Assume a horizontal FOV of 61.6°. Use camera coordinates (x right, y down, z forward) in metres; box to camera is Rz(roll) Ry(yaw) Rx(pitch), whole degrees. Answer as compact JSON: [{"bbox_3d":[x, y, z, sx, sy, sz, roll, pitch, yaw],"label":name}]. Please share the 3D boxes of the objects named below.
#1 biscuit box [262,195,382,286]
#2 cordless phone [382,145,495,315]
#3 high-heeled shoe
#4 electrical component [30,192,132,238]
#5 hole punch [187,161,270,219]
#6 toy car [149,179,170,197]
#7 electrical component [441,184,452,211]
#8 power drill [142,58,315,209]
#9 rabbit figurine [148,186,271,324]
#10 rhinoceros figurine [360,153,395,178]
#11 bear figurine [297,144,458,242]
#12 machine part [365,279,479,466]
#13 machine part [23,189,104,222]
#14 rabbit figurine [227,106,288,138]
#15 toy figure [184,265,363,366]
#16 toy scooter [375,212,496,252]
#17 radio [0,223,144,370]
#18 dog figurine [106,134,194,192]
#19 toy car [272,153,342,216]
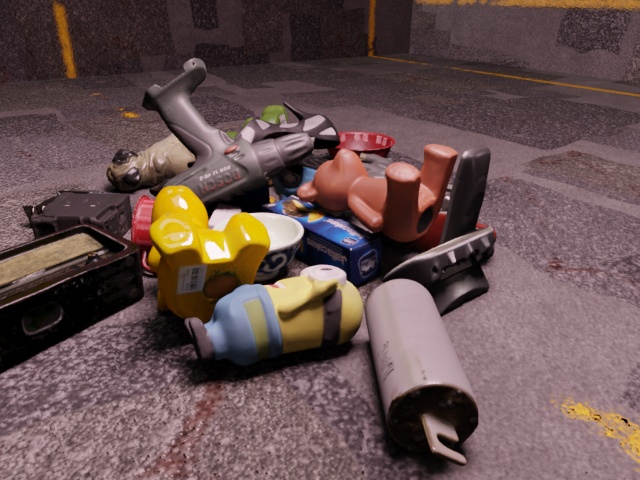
[{"bbox_3d":[-0.002,-0.002,0.761,0.059,0.062,0.203,-21,32,-35],"label":"biscuit box"},{"bbox_3d":[0.155,-0.016,0.648,0.146,0.184,0.089,-18,35,-35],"label":"cordless phone"},{"bbox_3d":[-0.072,-0.179,1.046,0.145,0.086,0.249,41,59,1],"label":"high-heeled shoe"},{"bbox_3d":[-0.363,-0.035,0.841,0.115,0.058,0.134,3,25,1],"label":"electrical component"},{"bbox_3d":[-0.140,-0.081,0.880,0.142,0.115,0.092,-7,33,-12],"label":"hole punch"},{"bbox_3d":[-0.199,-0.090,0.961,0.202,0.053,0.089,-9,8,-17],"label":"toy car"},{"bbox_3d":[0.228,-0.063,0.914,0.078,0.045,0.102,14,28,30],"label":"electrical component"},{"bbox_3d":[-0.151,-0.162,0.809,0.232,0.207,0.086,-33,5,1],"label":"power drill"},{"bbox_3d":[-0.142,0.010,0.620,0.122,0.162,0.173,-16,46,-27],"label":"rabbit figurine"},{"bbox_3d":[0.106,-0.099,0.972,0.112,0.073,0.190,13,24,3],"label":"rhinoceros figurine"},{"bbox_3d":[0.067,-0.081,0.721,0.120,0.131,0.196,-28,47,-36],"label":"bear figurine"},{"bbox_3d":[0.087,0.108,0.503,0.079,0.079,0.243,0,25,-1],"label":"machine part"},{"bbox_3d":[-0.436,-0.060,0.919,0.084,0.039,0.139,12,25,14],"label":"machine part"},{"bbox_3d":[-0.154,-0.201,1.173,0.170,0.121,0.159,-10,29,19],"label":"rabbit figurine"},{"bbox_3d":[-0.043,0.083,0.557,0.180,0.089,0.082,-18,25,-18],"label":"toy figure"},{"bbox_3d":[0.171,-0.029,0.807,0.184,0.075,0.135,11,27,16],"label":"toy scooter"},{"bbox_3d":[-0.326,0.059,0.614,0.131,0.073,0.229,16,30,31],"label":"radio"},{"bbox_3d":[-0.292,-0.139,1.042,0.173,0.121,0.190,14,42,34],"label":"dog figurine"},{"bbox_3d":[-0.007,-0.082,0.885,0.162,0.102,0.109,16,29,4],"label":"toy car"}]
